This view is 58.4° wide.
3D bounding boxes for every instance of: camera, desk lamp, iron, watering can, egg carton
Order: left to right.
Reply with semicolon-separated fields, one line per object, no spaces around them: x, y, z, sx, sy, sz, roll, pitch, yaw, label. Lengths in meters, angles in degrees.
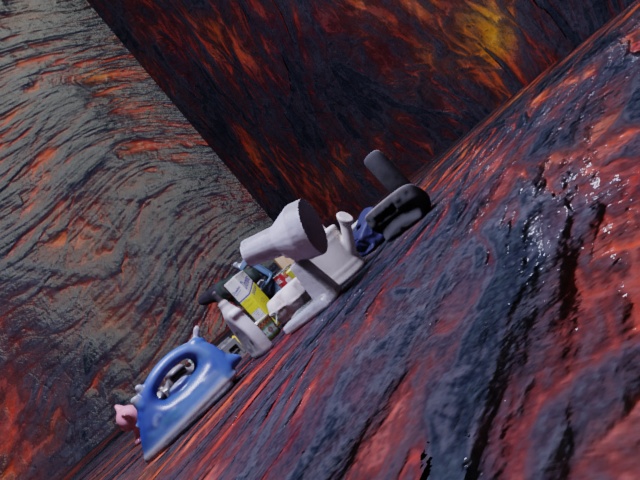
-0.285;0.296;1.140;0.259;0.141;0.118;-41;2;-34;iron
-0.309;0.337;1.286;0.143;0.101;0.136;-41;2;-31;camera
-0.073;0.152;1.478;0.107;0.069;0.150;-40;2;17;egg carton
-0.051;0.049;1.173;0.203;0.213;0.118;-39;2;21;desk lamp
0.013;0.004;1.308;0.173;0.194;0.101;-40;2;10;watering can

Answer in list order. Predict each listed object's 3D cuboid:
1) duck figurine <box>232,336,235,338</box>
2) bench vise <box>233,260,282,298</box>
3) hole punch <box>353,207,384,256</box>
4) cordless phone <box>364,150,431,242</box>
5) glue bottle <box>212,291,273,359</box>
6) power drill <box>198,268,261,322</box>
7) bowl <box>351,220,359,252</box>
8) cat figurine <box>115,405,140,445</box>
-0.235;0.270;1.711;0.104;0.086;0.078;-39;2;32;duck figurine
-0.183;0.129;1.977;0.208;0.220;0.121;-41;2;-33;bench vise
0.116;-0.021;1.454;0.101;0.091;0.108;-41;2;-17;hole punch
0.148;-0.104;1.311;0.147;0.185;0.094;-39;2;26;cordless phone
-0.175;0.178;1.239;0.037;0.173;0.078;-41;2;-33;glue bottle
-0.263;0.207;1.884;0.229;0.208;0.076;-40;2;14;power drill
0.076;0.018;1.612;0.167;0.075;0.167;-40;2;2;bowl
-0.488;0.470;1.513;0.067;0.118;0.128;-40;2;7;cat figurine
